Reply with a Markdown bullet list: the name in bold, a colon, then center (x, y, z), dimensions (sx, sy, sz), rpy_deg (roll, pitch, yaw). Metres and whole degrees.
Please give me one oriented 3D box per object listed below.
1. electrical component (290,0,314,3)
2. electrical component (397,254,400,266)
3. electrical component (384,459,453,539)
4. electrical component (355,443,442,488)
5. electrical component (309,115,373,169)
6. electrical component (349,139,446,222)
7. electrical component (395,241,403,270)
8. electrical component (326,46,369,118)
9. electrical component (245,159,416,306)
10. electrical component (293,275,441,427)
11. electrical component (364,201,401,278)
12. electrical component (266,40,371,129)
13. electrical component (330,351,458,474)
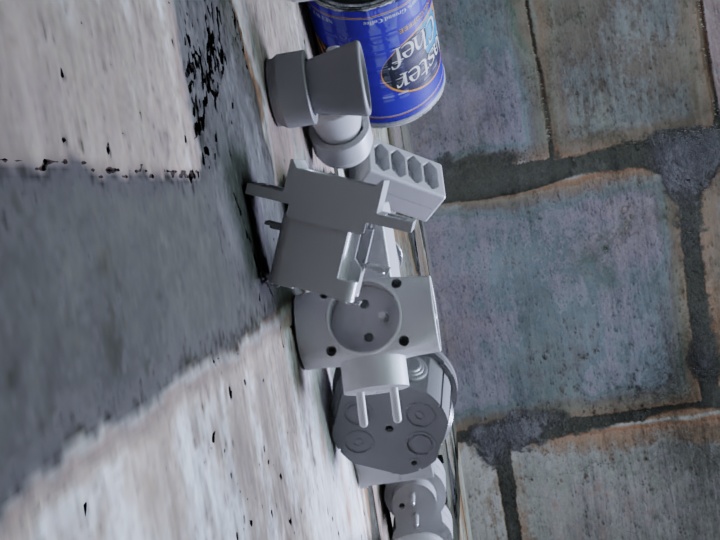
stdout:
- **electrical component**: center (-0.004, -0.251, 0.780), dimensions (0.056, 0.109, 0.108), rpy_deg (79, 6, -48)
- **electrical component**: center (0.009, -0.009, 0.872), dimensions (0.081, 0.043, 0.043), rpy_deg (74, 10, -51)
- **electrical component**: center (0.046, 0.187, 0.895), dimensions (0.073, 0.052, 0.138), rpy_deg (-75, 156, -76)
- **electrical component**: center (0.025, 0.080, 0.805), dimensions (0.150, 0.062, 0.089), rpy_deg (-85, 166, -66)
- **electrical component**: center (-0.016, -0.104, 0.759), dimensions (0.055, 0.045, 0.045), rpy_deg (74, 9, -54)
- **electrical component**: center (0.026, -0.073, 1.022), dimensions (0.075, 0.083, 0.047), rpy_deg (-52, -150, 40)
- **electrical component**: center (0.013, -0.023, 0.946), dimensions (0.065, 0.044, 0.044), rpy_deg (-97, 176, -65)
- **electrical component**: center (-0.015, -0.133, 0.823), dimensions (0.040, 0.040, 0.078), rpy_deg (59, 23, -75)
- **electrical component**: center (-0.016, -0.018, 0.525), dimensions (0.042, 0.081, 0.063), rpy_deg (-35, 139, -83)
- **electrical component**: center (0.007, 0.047, 0.599), dimensions (0.044, 0.077, 0.079), rpy_deg (59, 23, -76)
- **electrical component**: center (0.000, 0.000, 0.741), dimensions (0.100, 0.048, 0.099), rpy_deg (-40, 122, -83)
- **electrical component**: center (-0.024, -0.109, 0.634), dimensions (0.045, 0.055, 0.045), rpy_deg (-8, 90, -84)
- **electrical component**: center (0.021, 0.084, 0.675), dimensions (0.051, 0.080, 0.080), rpy_deg (-78, 159, -59)
